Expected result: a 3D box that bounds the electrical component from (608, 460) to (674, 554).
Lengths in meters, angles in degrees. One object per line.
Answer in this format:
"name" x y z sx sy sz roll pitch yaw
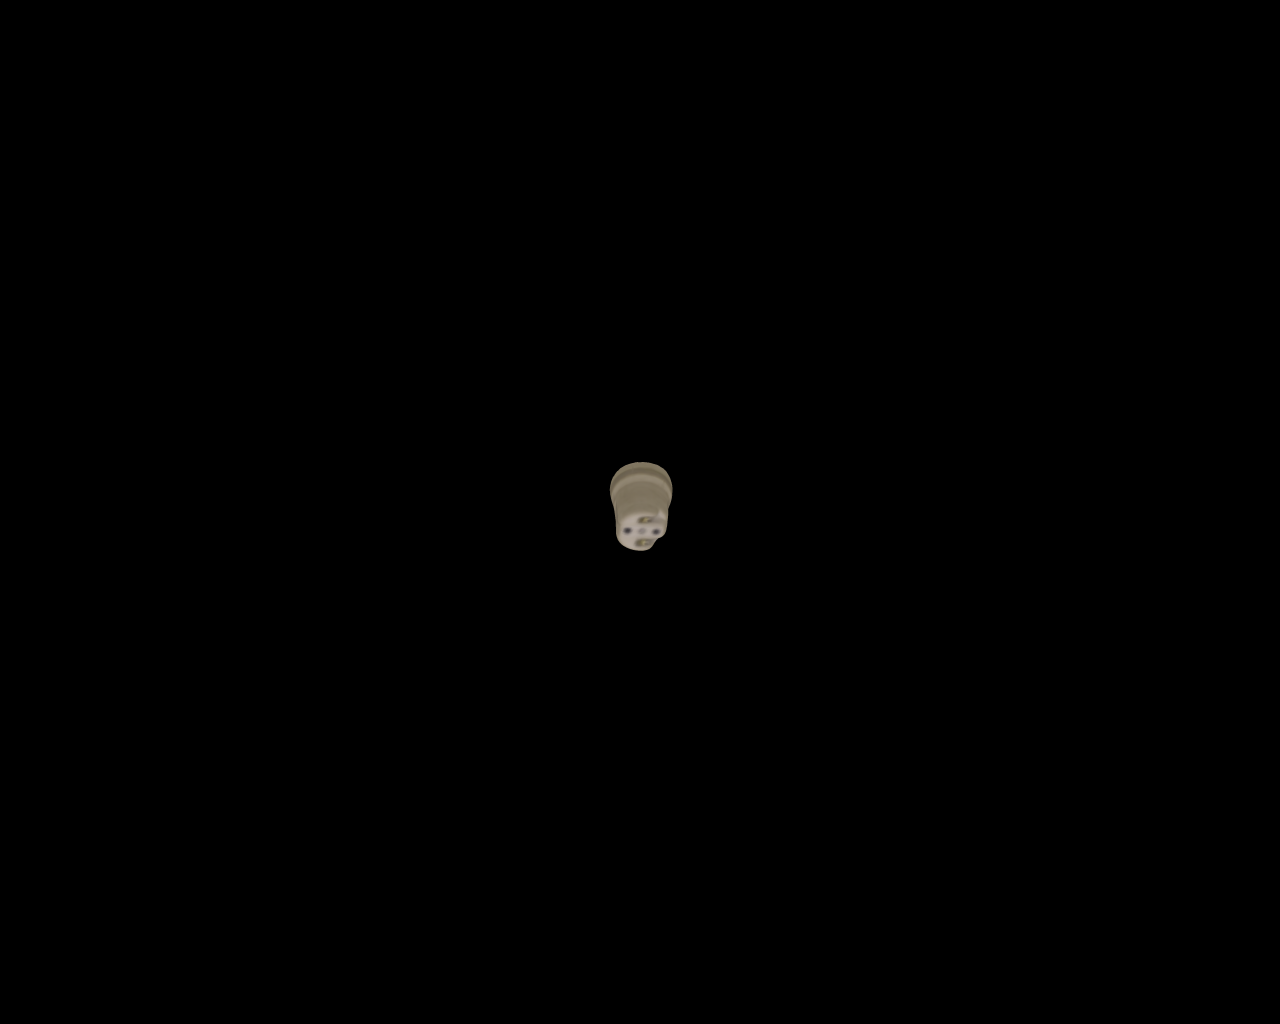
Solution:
"electrical component" 0.001 -0.003 0.650 0.040 0.040 0.046 0 40 0
